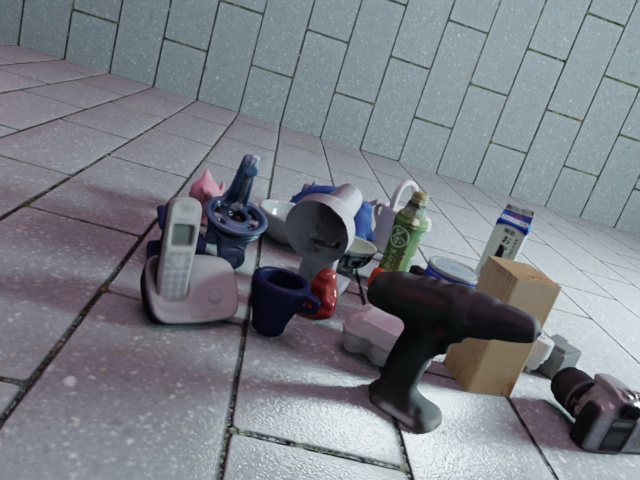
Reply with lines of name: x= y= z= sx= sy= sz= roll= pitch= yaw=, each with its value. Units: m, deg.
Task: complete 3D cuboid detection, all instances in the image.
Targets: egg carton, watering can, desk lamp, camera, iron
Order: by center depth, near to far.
camera: x=0.451 y=0.258 z=0.916 sx=0.143 sy=0.101 sz=0.136 roll=11 pitch=19 yaw=-22
egg carton: x=0.112 y=0.161 z=0.924 sx=0.150 sy=0.069 sz=0.107 roll=24 pitch=18 yaw=17
desk lamp: x=0.010 y=0.004 z=1.057 sx=0.117 sy=0.213 sz=0.204 roll=22 pitch=18 yaw=13
iron: x=0.021 y=-0.075 z=1.422 sx=0.257 sy=0.141 sz=0.119 roll=23 pitch=18 yaw=14
watering can: x=0.210 y=-0.059 z=1.474 sx=0.172 sy=0.194 sz=0.101 roll=25 pitch=19 yaw=21

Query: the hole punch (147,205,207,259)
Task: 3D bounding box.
hole punch: x=-0.252 y=-0.006 z=1.029 sx=0.101 sy=0.091 sz=0.108 roll=10 pitch=19 yaw=-23

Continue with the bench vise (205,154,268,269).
bench vise: x=-0.172 y=-0.077 z=1.108 sx=0.122 sy=0.220 sz=0.206 roll=5 pitch=22 yaw=-36

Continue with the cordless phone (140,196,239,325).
cordless phone: x=-0.179 y=0.029 z=0.840 sx=0.148 sy=0.185 sz=0.093 roll=1 pitch=24 yaw=-43

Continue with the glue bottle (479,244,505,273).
glue bottle: x=0.353 y=0.088 z=1.210 sx=0.037 sy=0.173 sz=0.078 roll=15 pitch=18 yaw=-9

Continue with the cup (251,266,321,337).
cup: x=-0.058 y=0.105 z=0.882 sx=0.117 sy=0.095 sz=0.092 roll=25 pitch=19 yaw=21

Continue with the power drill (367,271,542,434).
power drill: x=0.155 y=0.148 z=0.777 sx=0.228 sy=0.208 sz=0.076 roll=27 pitch=20 yaw=26

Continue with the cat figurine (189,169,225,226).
cat figurine: x=-0.246 y=-0.097 z=1.265 sx=0.067 sy=0.118 sz=0.128 roll=23 pitch=18 yaw=15

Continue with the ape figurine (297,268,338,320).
ape figurine: x=0.002 y=0.090 z=0.990 sx=0.076 sy=0.092 sz=0.077 roll=5 pitch=22 yaw=-36

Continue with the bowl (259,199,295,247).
bowl: x=-0.068 y=-0.030 z=1.311 sx=0.167 sy=0.075 sz=0.167 roll=17 pitch=18 yaw=-5
